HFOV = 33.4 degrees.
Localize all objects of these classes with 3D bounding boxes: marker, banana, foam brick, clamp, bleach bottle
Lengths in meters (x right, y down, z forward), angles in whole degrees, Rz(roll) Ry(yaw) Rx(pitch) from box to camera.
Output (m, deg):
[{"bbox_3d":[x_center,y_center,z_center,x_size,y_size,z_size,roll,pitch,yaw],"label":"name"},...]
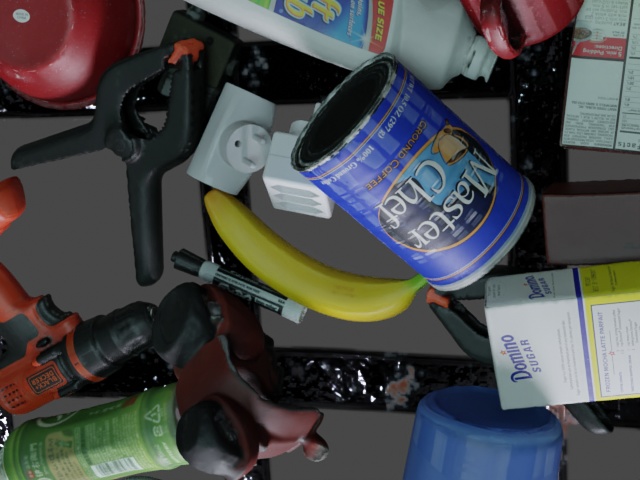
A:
[{"bbox_3d":[-0.068,0.036,0.873,0.121,0.020,0.020,23,108,12],"label":"marker"},{"bbox_3d":[-0.007,0.019,0.840,0.198,0.037,0.070,20,105,15],"label":"banana"},{"bbox_3d":[0.200,-0.013,0.756,0.078,0.051,0.053,-1,103,18],"label":"foam brick"},{"bbox_3d":[-0.146,-0.070,0.856,0.164,0.036,0.210,47,122,1],"label":"clamp"},{"bbox_3d":[0.161,0.076,0.797,0.171,0.039,0.120,13,102,14],"label":"clamp"},{"bbox_3d":[0.013,-0.182,0.774,0.251,0.068,0.102,23,93,7],"label":"bleach bottle"}]

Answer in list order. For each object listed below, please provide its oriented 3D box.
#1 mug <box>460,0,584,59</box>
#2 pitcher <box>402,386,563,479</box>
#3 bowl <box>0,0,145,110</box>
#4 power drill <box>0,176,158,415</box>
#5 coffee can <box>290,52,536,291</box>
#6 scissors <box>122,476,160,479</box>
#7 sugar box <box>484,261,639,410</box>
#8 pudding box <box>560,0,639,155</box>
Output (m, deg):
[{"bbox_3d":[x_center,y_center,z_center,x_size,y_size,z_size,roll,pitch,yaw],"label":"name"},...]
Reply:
[{"bbox_3d":[0.124,-0.171,0.695,0.093,0.081,0.117,-7,59,28],"label":"mug"},{"bbox_3d":[0.122,0.242,0.802,0.149,0.145,0.243,1,103,-25],"label":"pitcher"},{"bbox_3d":[-0.224,-0.183,0.857,0.162,0.055,0.162,4,104,18],"label":"bowl"},{"bbox_3d":[-0.241,0.044,0.905,0.185,0.057,0.187,-28,97,23],"label":"power drill"},{"bbox_3d":[0.065,-0.046,0.741,0.140,0.103,0.103,39,113,-20],"label":"coffee can"},{"bbox_3d":[-0.215,0.254,0.973,0.202,0.016,0.096,-6,100,20],"label":"scissors"},{"bbox_3d":[0.206,0.063,0.733,0.176,0.048,0.093,-5,120,15],"label":"sugar box"},{"bbox_3d":[0.217,-0.116,0.734,0.090,0.039,0.113,8,106,16],"label":"pudding box"}]
